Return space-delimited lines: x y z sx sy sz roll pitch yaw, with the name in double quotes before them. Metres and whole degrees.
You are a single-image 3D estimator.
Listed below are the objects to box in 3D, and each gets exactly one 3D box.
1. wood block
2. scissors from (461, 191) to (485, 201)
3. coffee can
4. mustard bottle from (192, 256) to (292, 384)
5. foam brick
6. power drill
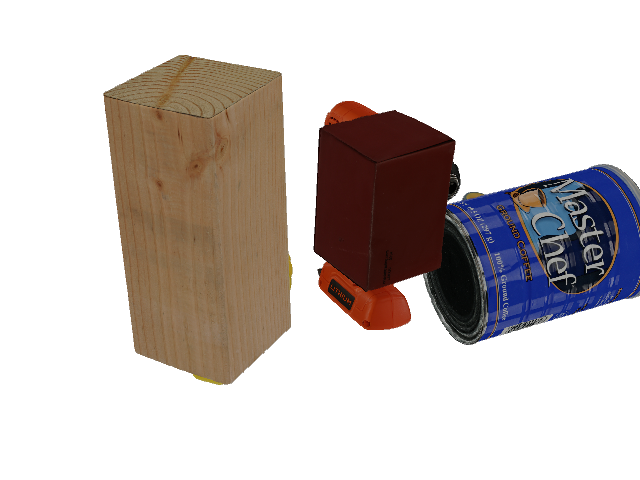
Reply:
"wood block" -0.083 -0.015 0.760 0.090 0.206 0.090 15 33 27
"scissors" 0.166 -0.019 1.194 0.201 0.016 0.096 -13 40 -45
"coffee can" 0.157 0.009 0.777 0.140 0.103 0.103 -14 4 -16
"mustard bottle" -0.077 0.062 1.118 0.058 0.096 0.191 10 30 19
"foam brick" 0.032 -0.022 0.564 0.052 0.078 0.051 -16 35 -30
"power drill" 0.057 -0.017 0.965 0.057 0.188 0.185 -6 26 -27
